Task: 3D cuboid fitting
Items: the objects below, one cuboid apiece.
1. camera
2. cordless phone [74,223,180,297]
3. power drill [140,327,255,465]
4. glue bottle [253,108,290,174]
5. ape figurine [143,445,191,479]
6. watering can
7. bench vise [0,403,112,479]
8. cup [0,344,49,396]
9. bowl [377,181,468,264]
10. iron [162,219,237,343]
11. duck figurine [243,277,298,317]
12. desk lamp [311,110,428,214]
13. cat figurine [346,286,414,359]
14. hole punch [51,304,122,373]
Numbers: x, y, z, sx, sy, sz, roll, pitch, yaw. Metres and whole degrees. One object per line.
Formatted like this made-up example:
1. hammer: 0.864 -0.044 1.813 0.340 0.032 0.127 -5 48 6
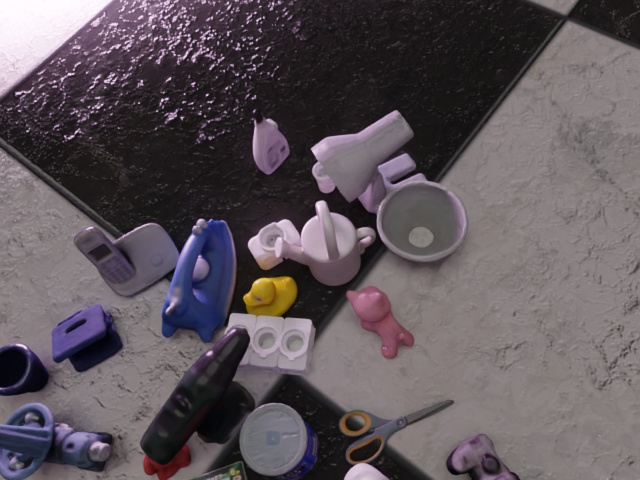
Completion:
1. camera: 0.230 0.386 0.860 0.137 0.101 0.143 -29 64 -7
2. cordless phone: -0.358 0.016 1.068 0.148 0.185 0.094 -35 65 -9
3. power drill: -0.175 0.255 0.916 0.075 0.209 0.230 34 73 21
4. glue bottle: -0.107 -0.206 1.147 0.037 0.173 0.078 36 74 22
5. ape figurine: -0.256 0.356 0.943 0.077 0.092 0.076 2 65 9
6. watering can: 0.010 0.006 1.019 0.173 0.194 0.100 -32 65 -8
7. bench vise: -0.448 0.313 0.918 0.207 0.220 0.121 -12 63 2
8. cup: -0.545 0.251 1.030 0.118 0.095 0.091 -43 67 -13
9. bowl: 0.190 -0.023 1.076 0.167 0.075 0.167 -3 64 6
10. iron: -0.227 0.050 1.058 0.118 0.141 0.258 5 65 10
11. duck figurine: -0.094 0.097 1.050 0.104 0.086 0.077 -30 64 -7
12. desk lamp: 0.098 -0.139 1.066 0.203 0.214 0.117 -28 64 -6
13. cat figurine: 0.105 0.132 0.989 0.067 0.118 0.127 -37 65 -10
14. hole punch: -0.439 0.175 1.055 0.109 0.091 0.101 -31 64 -7
